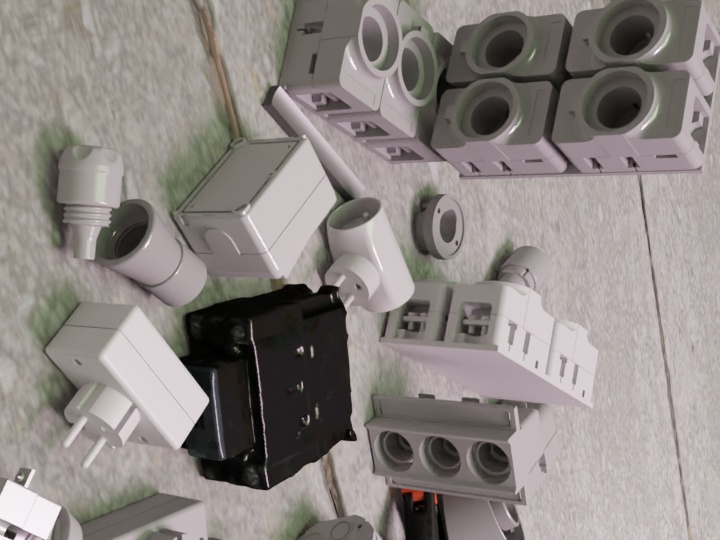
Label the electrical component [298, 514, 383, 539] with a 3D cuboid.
[{"bbox_3d":[-0.010,0.216,0.756,0.051,0.080,0.080,58,47,-31],"label":"electrical component"}]

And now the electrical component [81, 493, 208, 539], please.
[{"bbox_3d":[-0.114,0.165,0.610,0.083,0.076,0.047,-12,101,-54],"label":"electrical component"}]

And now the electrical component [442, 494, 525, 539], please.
[{"bbox_3d":[0.098,0.208,0.906,0.099,0.064,0.099,57,17,-27],"label":"electrical component"}]

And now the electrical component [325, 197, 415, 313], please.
[{"bbox_3d":[0.000,0.000,0.791,0.079,0.043,0.077,-52,131,-39],"label":"electrical component"}]

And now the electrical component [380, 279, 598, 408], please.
[{"bbox_3d":[0.115,0.061,0.901,0.186,0.105,0.060,31,66,-51],"label":"electrical component"}]

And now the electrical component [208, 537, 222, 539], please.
[{"bbox_3d":[-0.101,0.210,0.658,0.081,0.043,0.043,-54,132,-38],"label":"electrical component"}]

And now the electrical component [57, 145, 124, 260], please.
[{"bbox_3d":[-0.149,-0.036,0.589,0.035,0.035,0.061,5,89,-54],"label":"electrical component"}]

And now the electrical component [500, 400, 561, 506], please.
[{"bbox_3d":[0.140,0.161,0.985,0.095,0.054,0.059,-44,126,-44],"label":"electrical component"}]

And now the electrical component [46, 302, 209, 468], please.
[{"bbox_3d":[-0.138,0.073,0.597,0.075,0.047,0.083,-59,135,-34],"label":"electrical component"}]

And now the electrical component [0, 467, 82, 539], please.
[{"bbox_3d":[-0.177,0.136,0.548,0.055,0.048,0.066,41,58,-38],"label":"electrical component"}]

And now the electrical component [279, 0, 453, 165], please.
[{"bbox_3d":[0.017,-0.146,0.793,0.150,0.062,0.089,26,70,-52],"label":"electrical component"}]

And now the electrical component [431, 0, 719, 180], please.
[{"bbox_3d":[0.149,-0.126,0.762,0.060,0.186,0.105,34,64,-50],"label":"electrical component"}]

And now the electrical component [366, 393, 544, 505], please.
[{"bbox_3d":[0.075,0.132,0.834,0.063,0.121,0.078,-31,116,-53],"label":"electrical component"}]

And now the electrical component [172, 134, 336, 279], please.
[{"bbox_3d":[-0.061,-0.042,0.688,0.096,0.062,0.061,-56,134,-37],"label":"electrical component"}]

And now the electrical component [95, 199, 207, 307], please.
[{"bbox_3d":[-0.119,-0.006,0.627,0.065,0.044,0.044,47,54,-50],"label":"electrical component"}]

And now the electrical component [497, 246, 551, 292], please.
[{"bbox_3d":[0.147,0.009,1.000,0.078,0.040,0.040,-44,125,-44],"label":"electrical component"}]
